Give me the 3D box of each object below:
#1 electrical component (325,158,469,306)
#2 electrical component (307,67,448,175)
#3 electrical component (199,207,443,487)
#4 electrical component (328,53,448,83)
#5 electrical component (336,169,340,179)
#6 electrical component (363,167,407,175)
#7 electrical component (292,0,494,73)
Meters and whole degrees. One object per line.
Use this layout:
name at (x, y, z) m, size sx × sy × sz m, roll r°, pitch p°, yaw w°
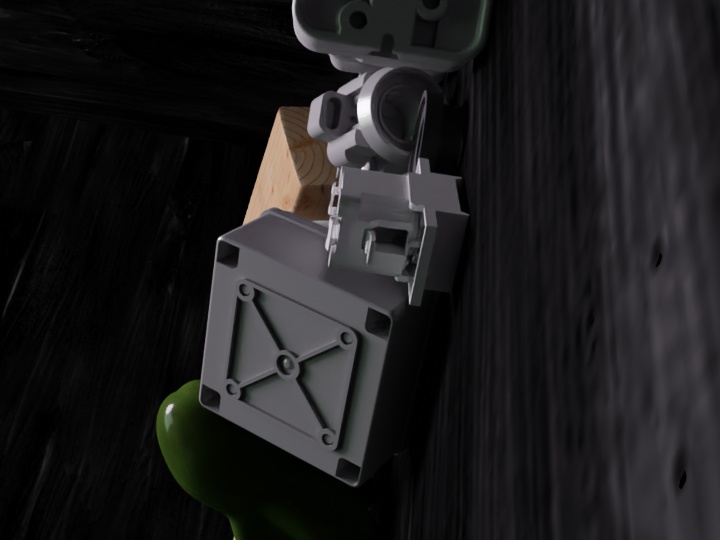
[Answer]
electrical component at (0.016, -0.022, 0.520) m, size 0.081 × 0.064 × 0.042 m, roll -88°, pitch 9°, yaw -63°
electrical component at (0.017, -0.087, 0.632) m, size 0.057 × 0.078 × 0.058 m, roll -13°, pitch 66°, yaw 63°
electrical component at (-0.023, 0.038, 0.559) m, size 0.056 × 0.109 × 0.108 m, roll -33°, pitch -40°, yaw -52°
electrical component at (0.025, -0.174, 0.646) m, size 0.057 × 0.078 × 0.113 m, roll -111°, pitch 30°, yaw -89°
electrical component at (0.013, -0.084, 0.803) m, size 0.045 × 0.055 × 0.045 m, roll -171°, pitch 90°, yaw -87°
electrical component at (0.020, -0.053, 0.704) m, size 0.079 × 0.043 × 0.077 m, roll 120°, pitch 159°, yaw -80°
electrical component at (0.015, -0.133, 0.541) m, size 0.059 × 0.095 × 0.053 m, roll -124°, pitch 43°, yaw -85°
